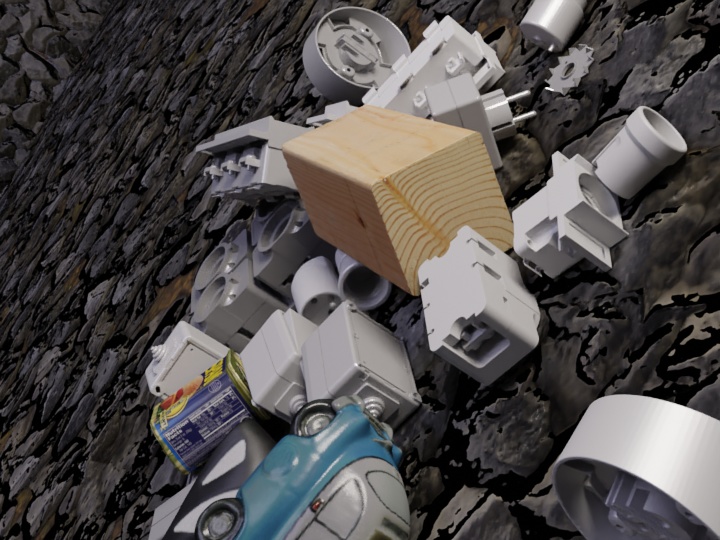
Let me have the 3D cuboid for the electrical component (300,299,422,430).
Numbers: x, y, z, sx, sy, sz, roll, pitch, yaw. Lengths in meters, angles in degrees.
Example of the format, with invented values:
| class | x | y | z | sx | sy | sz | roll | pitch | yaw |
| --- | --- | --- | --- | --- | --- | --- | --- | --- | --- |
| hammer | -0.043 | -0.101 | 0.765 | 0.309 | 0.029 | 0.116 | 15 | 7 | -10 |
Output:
| class | x | y | z | sx | sy | sz | roll | pitch | yaw |
| --- | --- | --- | --- | --- | --- | --- | --- | --- | --- |
| electrical component | -0.002 | 0.080 | 0.767 | 0.061 | 0.062 | 0.096 | -46 | 27 | 20 |

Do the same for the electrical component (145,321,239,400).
| class | x | y | z | sx | sy | sz | roll | pitch | yaw |
| --- | --- | --- | --- | --- | --- | --- | --- | --- | --- |
| electrical component | -0.149 | 0.091 | 0.970 | 0.061 | 0.096 | 0.061 | -55 | 21 | 2 |

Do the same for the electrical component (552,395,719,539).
| class | x | y | z | sx | sy | sz | roll | pitch | yaw |
| --- | --- | --- | --- | --- | --- | --- | --- | --- | --- |
| electrical component | 0.133 | 0.101 | 0.469 | 0.099 | 0.099 | 0.064 | -11 | 44 | 56 |

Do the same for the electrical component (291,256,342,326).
| class | x | y | z | sx | sy | sz | roll | pitch | yaw |
| --- | --- | --- | --- | --- | --- | --- | --- | --- | --- |
| electrical component | -0.036 | 0.019 | 0.921 | 0.043 | 0.043 | 0.081 | -49 | 26 | 13 |

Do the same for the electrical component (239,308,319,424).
| class | x | y | z | sx | sy | sz | roll | pitch | yaw |
| --- | --- | --- | --- | --- | --- | --- | --- | --- | --- |
| electrical component | -0.048 | 0.081 | 0.847 | 0.061 | 0.062 | 0.096 | -51 | 26 | 10 |

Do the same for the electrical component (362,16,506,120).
| class | x | y | z | sx | sy | sz | roll | pitch | yaw |
| --- | --- | --- | --- | --- | --- | --- | --- | --- | --- |
| electrical component | 0.059 | -0.156 | 0.941 | 0.121 | 0.063 | 0.078 | -45 | 27 | 22 |

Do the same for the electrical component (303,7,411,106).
| class | x | y | z | sx | sy | sz | roll | pitch | yaw |
| --- | --- | --- | --- | --- | --- | --- | --- | --- | --- |
| electrical component | -0.006 | -0.217 | 1.093 | 0.064 | 0.099 | 0.099 | -31 | 34 | 53 |

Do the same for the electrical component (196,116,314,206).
| class | x | y | z | sx | sy | sz | roll | pitch | yaw |
| --- | --- | --- | --- | --- | --- | --- | --- | --- | --- |
| electrical component | -0.094 | -0.097 | 0.990 | 0.121 | 0.079 | 0.063 | -3 | 78 | 60 |

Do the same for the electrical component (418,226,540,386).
| class | x | y | z | sx | sy | sz | roll | pitch | yaw |
| --- | --- | --- | --- | --- | --- | --- | --- | --- | --- |
| electrical component | 0.078 | 0.024 | 0.700 | 0.050 | 0.056 | 0.089 | -43 | 28 | 25 |

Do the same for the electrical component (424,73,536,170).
| class | x | y | z | sx | sy | sz | roll | pitch | yaw |
| --- | --- | --- | --- | --- | --- | --- | --- | --- | --- |
| electrical component | 0.098 | -0.116 | 0.833 | 0.077 | 0.065 | 0.047 | -19 | 34 | 7 |

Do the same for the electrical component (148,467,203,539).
| class | x | y | z | sx | sy | sz | roll | pitch | yaw |
| --- | --- | --- | --- | --- | --- | --- | --- | --- | --- |
| electrical component | -0.124 | 0.186 | 0.872 | 0.083 | 0.047 | 0.075 | -38 | 30 | 32 |

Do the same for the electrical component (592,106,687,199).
| class | x | y | z | sx | sy | sz | roll | pitch | yaw |
| --- | --- | --- | --- | --- | --- | --- | --- | --- | --- |
| electrical component | 0.173 | -0.072 | 0.670 | 0.046 | 0.040 | 0.040 | -48 | 26 | 30 |

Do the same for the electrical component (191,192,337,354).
| class | x | y | z | sx | sy | sz | roll | pitch | yaw |
| --- | --- | --- | --- | --- | --- | --- | --- | --- | --- |
| electrical component | -0.088 | -0.006 | 1.023 | 0.186 | 0.060 | 0.105 | -46 | 27 | 20 |

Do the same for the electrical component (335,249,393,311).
| class | x | y | z | sx | sy | sz | roll | pitch | yaw |
| --- | --- | --- | --- | --- | --- | --- | --- | --- | --- |
| electrical component | 0.000 | 0.000 | 0.886 | 0.044 | 0.044 | 0.065 | -49 | 22 | 14 |

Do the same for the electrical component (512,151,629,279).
| class | x | y | z | sx | sy | sz | roll | pitch | yaw |
| --- | --- | --- | --- | --- | --- | --- | --- | --- | --- |
| electrical component | 0.132 | -0.031 | 0.689 | 0.064 | 0.042 | 0.081 | -41 | 28 | 35 |

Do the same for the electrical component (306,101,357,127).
| class | x | y | z | sx | sy | sz | roll | pitch | yaw |
| --- | --- | --- | --- | --- | --- | --- | --- | --- | --- |
| electrical component | -0.007 | -0.121 | 1.010 | 0.042 | 0.081 | 0.063 | 2 | 84 | 61 |

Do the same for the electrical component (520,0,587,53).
| class | x | y | z | sx | sy | sz | roll | pitch | yaw |
| --- | --- | --- | --- | --- | --- | --- | --- | --- | --- |
| electrical component | 0.160 | -0.210 | 0.854 | 0.078 | 0.040 | 0.040 | -57 | 25 | -5 |
